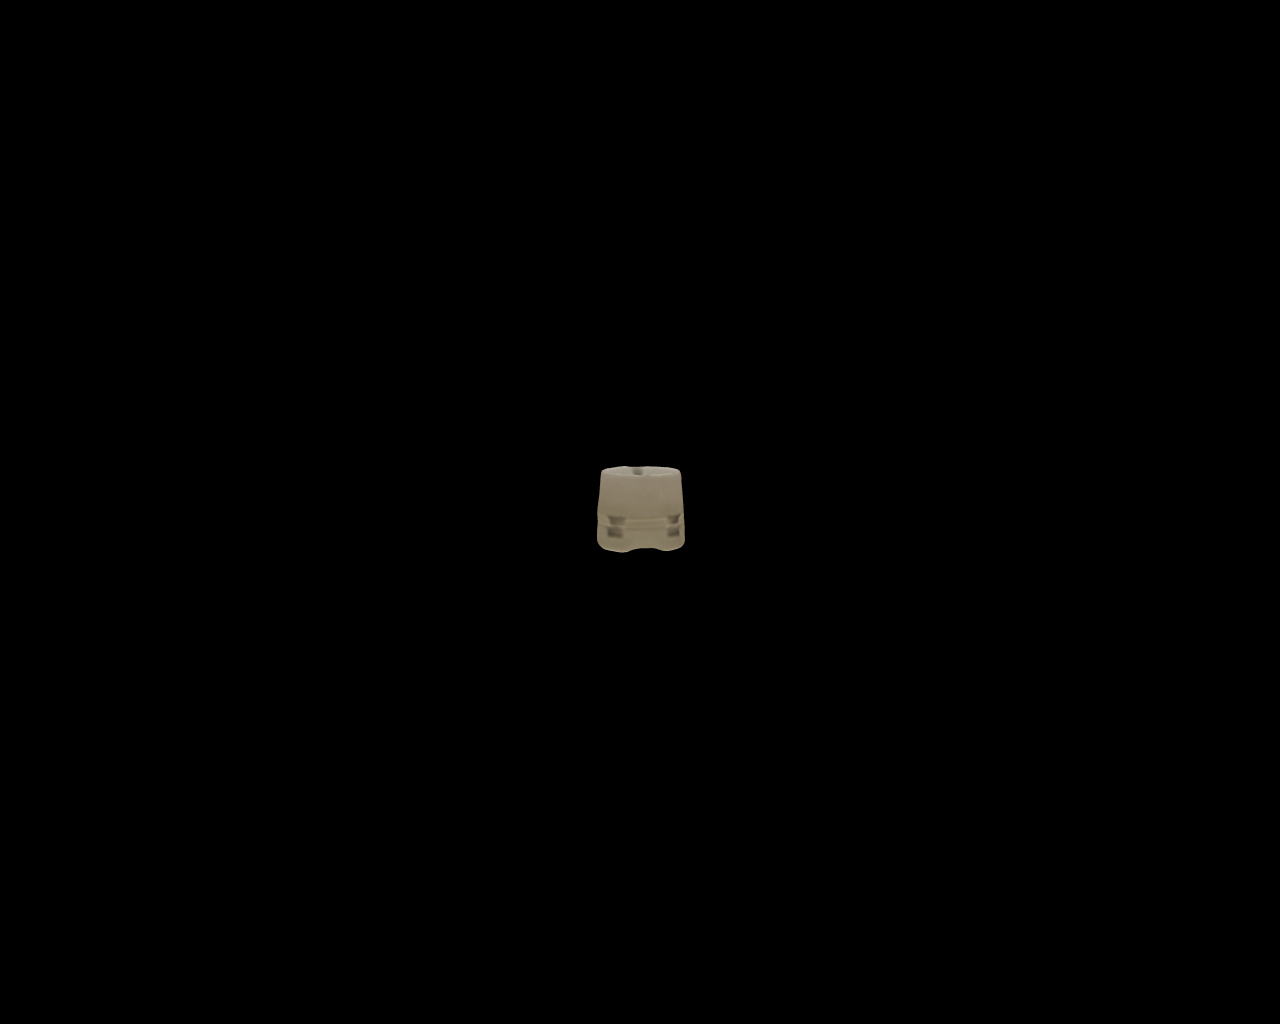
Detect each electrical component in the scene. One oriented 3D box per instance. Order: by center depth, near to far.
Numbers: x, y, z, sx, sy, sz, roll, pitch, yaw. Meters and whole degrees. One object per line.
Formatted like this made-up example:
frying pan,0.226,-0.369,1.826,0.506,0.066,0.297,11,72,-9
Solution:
electrical component,0.001,-0.003,0.650,0.055,0.047,0.055,0,9,0
